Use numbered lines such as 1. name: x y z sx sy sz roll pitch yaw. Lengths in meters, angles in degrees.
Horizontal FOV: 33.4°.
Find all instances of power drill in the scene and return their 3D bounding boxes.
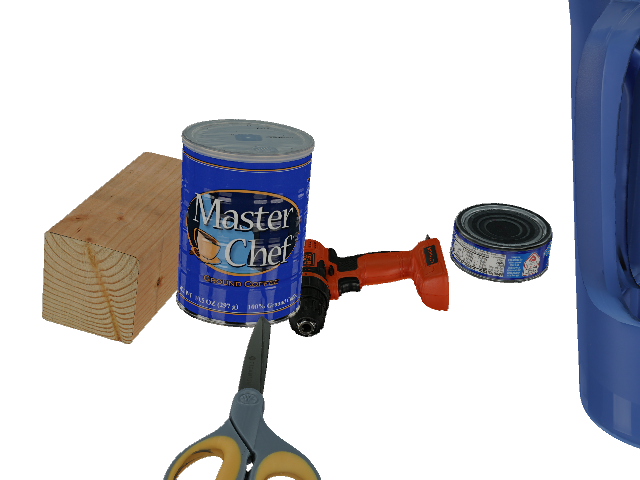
1. power drill: 0.052 0.050 1.238 0.187 0.057 0.184 -2 28 1

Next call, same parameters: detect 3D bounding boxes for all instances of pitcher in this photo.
1. pitcher: 0.181 -0.016 0.528 0.149 0.243 0.145 -4 20 -2

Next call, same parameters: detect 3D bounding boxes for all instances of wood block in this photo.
1. wood block: -0.172 0.000 1.009 0.090 0.091 0.205 15 28 10

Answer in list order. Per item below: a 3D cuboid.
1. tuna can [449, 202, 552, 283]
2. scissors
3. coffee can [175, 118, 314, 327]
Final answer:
1. tuna can: 0.156 0.001 0.922 0.086 0.034 0.086 2 29 -1
2. scissors: -0.027 0.107 0.628 0.096 0.016 0.201 13 31 14
3. coffee can: -0.061 -0.016 0.847 0.103 0.140 0.103 4 20 -2
